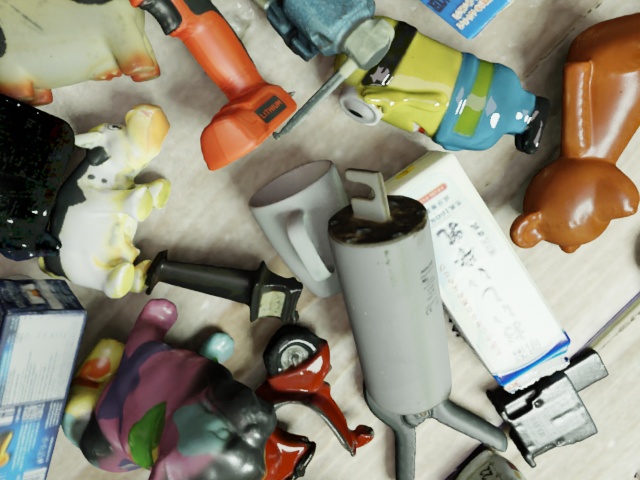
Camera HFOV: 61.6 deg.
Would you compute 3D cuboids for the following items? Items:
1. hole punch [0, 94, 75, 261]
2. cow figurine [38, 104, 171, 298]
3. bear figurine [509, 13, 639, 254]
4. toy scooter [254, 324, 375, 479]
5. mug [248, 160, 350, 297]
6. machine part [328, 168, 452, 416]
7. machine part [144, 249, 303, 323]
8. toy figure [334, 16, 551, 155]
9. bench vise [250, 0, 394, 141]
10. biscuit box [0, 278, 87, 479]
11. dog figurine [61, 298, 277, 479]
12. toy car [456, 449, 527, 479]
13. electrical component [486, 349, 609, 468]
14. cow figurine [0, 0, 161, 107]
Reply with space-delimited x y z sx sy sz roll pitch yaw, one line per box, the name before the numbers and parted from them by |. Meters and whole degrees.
hole punch | -0.264 -0.053 0.399 0.092 0.142 0.115 11 83 38
cow figurine | -0.185 -0.039 0.462 0.098 0.068 0.167 14 98 5
bear figurine | 0.243 -0.076 0.444 0.120 0.132 0.195 11 94 -33
toy scooter | -0.029 0.182 0.506 0.135 0.075 0.184 38 92 -9
mug | -0.001 -0.001 0.460 0.081 0.110 0.107 -27 113 6
machine part | 0.060 0.054 0.429 0.079 0.079 0.242 -14 119 0
machine part | -0.084 0.041 0.476 0.139 0.084 0.039 11 62 1
toy figure | 0.099 -0.125 0.451 0.180 0.082 0.089 14 79 2
bench vise | -0.043 -0.202 0.325 0.129 0.240 0.223 -31 85 5
biscuit box | -0.245 0.132 0.430 0.059 0.063 0.202 6 110 -45
dog figurine | -0.121 0.154 0.412 0.191 0.219 0.108 -42 121 4
toy car | 0.136 0.305 0.534 0.056 0.073 0.201 31 97 -11
electrical component | 0.234 0.157 0.526 0.119 0.048 0.074 -28 101 4
cow figurine | -0.238 -0.172 0.424 0.195 0.085 0.127 -13 99 -3
